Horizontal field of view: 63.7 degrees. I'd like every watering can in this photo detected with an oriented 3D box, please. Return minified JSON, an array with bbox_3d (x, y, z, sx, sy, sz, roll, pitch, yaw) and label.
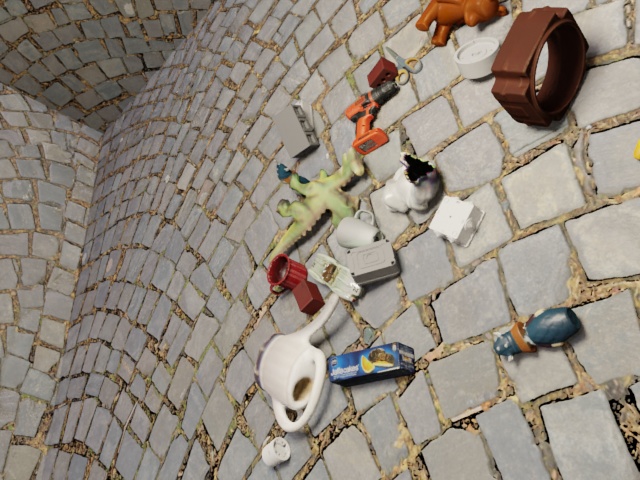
[{"bbox_3d":[-0.055,0.286,1.277,0.225,0.103,0.349,9,81,50],"label":"watering can"}]

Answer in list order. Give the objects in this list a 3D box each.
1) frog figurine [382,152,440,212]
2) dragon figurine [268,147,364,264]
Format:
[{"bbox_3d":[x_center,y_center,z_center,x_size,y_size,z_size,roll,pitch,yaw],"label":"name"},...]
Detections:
[{"bbox_3d":[0.219,-0.121,1.257,0.155,0.123,0.140,104,148,-46],"label":"frog figurine"},{"bbox_3d":[0.004,-0.073,1.449,0.245,0.121,0.408,29,99,43],"label":"dragon figurine"}]
